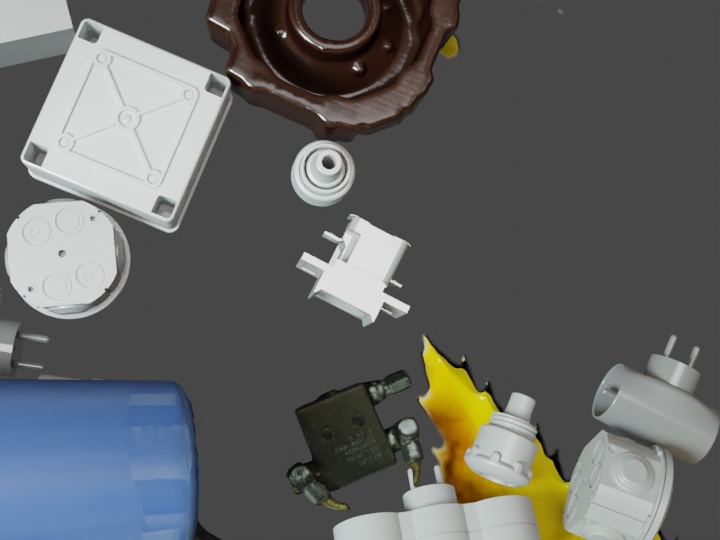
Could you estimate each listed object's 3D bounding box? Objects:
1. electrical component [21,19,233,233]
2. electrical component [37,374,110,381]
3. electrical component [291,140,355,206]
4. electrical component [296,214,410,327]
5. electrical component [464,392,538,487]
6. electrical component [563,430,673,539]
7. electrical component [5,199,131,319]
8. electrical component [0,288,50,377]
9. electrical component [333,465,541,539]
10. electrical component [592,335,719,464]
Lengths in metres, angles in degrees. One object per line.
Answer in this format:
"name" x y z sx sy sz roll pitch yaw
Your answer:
"electrical component" -0.155 -0.096 0.726 0.109 0.056 0.108 22 82 -5
"electrical component" -0.191 0.090 0.713 0.046 0.040 0.040 10 83 -1
"electrical component" -0.024 -0.068 0.738 0.043 0.062 0.043 1 85 -7
"electrical component" 0.000 0.000 0.746 0.081 0.042 0.063 28 80 -5
"electrical component" 0.104 0.117 0.748 0.048 0.048 0.062 25 75 -5
"electrical component" 0.177 0.153 0.737 0.051 0.080 0.080 21 82 0
"electrical component" -0.195 -0.008 0.715 0.080 0.051 0.080 1 85 -8
"electrical component" -0.246 0.049 0.707 0.079 0.044 0.077 9 84 -7
"electrical component" 0.050 0.169 0.733 0.138 0.052 0.073 -6 61 -8
"electrical component" 0.217 0.086 0.765 0.077 0.044 0.079 26 82 -4
